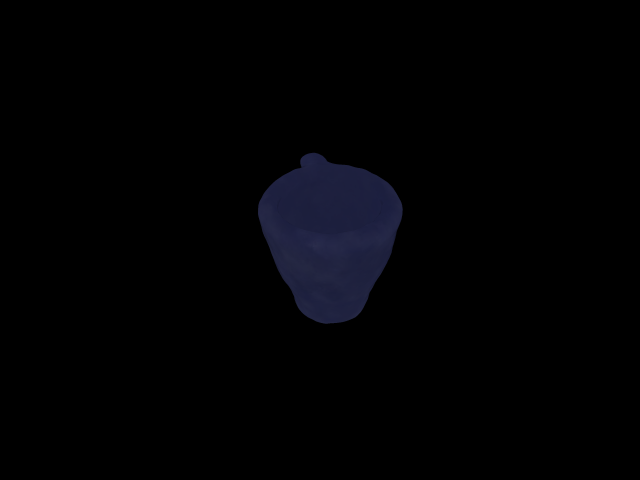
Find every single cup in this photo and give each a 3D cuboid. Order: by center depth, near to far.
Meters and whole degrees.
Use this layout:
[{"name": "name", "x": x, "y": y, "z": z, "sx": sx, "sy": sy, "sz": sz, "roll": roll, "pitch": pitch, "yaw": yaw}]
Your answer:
[{"name": "cup", "x": 0.004, "y": 0.001, "z": 0.400, "sx": 0.092, "sy": 0.095, "sz": 0.117, "roll": -8, "pitch": 39, "yaw": -10}]
